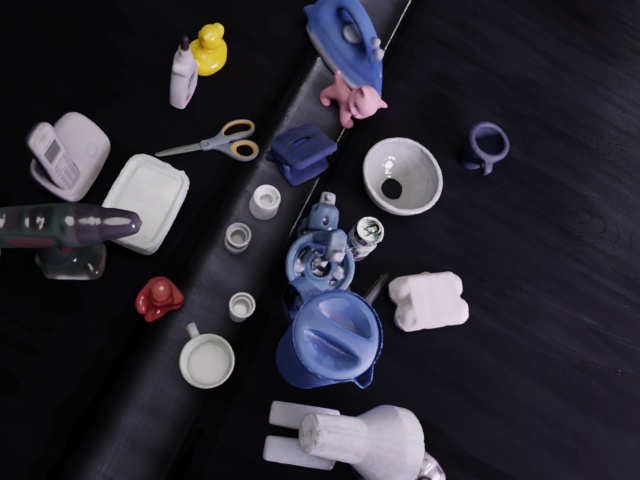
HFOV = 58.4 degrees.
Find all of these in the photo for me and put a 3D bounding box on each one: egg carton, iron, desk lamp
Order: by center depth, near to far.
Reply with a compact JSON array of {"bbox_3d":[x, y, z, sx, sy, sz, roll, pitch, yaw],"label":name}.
[{"bbox_3d":[0.031,0.311,0.886,0.203,0.213,0.118,12,68,-10],"label":"desk lamp"},{"bbox_3d":[0.204,0.115,1.082,0.150,0.069,0.107,-6,72,-17],"label":"egg carton"},{"bbox_3d":[0.076,-0.427,1.203,0.119,0.141,0.258,-29,80,-22],"label":"iron"}]

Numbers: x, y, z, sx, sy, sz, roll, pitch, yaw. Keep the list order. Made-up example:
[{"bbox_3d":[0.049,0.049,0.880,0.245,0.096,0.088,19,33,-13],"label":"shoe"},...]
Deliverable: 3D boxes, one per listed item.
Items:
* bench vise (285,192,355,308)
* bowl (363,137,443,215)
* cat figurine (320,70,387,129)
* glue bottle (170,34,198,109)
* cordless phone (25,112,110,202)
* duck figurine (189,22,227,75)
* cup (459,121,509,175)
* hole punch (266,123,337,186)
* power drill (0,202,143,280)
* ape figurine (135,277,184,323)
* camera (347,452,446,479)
[{"bbox_3d":[-0.002,0.005,0.984,0.122,0.219,0.207,-6,72,-17],"label":"bench vise"},{"bbox_3d":[0.155,-0.117,1.149,0.168,0.074,0.167,5,70,-13],"label":"bowl"},{"bbox_3d":[0.070,-0.292,1.166,0.067,0.117,0.128,-41,85,-24],"label":"cat figurine"},{"bbox_3d":[-0.252,-0.319,1.059,0.037,0.173,0.078,18,67,-7],"label":"glue bottle"},{"bbox_3d":[-0.422,-0.159,0.950,0.094,0.185,0.148,21,67,-7],"label":"cordless phone"},{"bbox_3d":[-0.224,-0.387,1.139,0.077,0.086,0.105,31,66,-2],"label":"duck figurine"},{"bbox_3d":[0.337,-0.178,1.209,0.092,0.095,0.118,10,68,-11],"label":"cup"},{"bbox_3d":[-0.037,-0.175,1.110,0.109,0.091,0.101,-32,81,-23],"label":"hole punch"},{"bbox_3d":[-0.391,-0.001,0.888,0.230,0.208,0.075,1,70,-14],"label":"power drill"},{"bbox_3d":[-0.266,0.093,0.952,0.078,0.092,0.076,9,69,-11],"label":"ape figurine"},{"bbox_3d":[0.116,0.381,0.945,0.143,0.100,0.137,-32,81,-23],"label":"camera"}]
